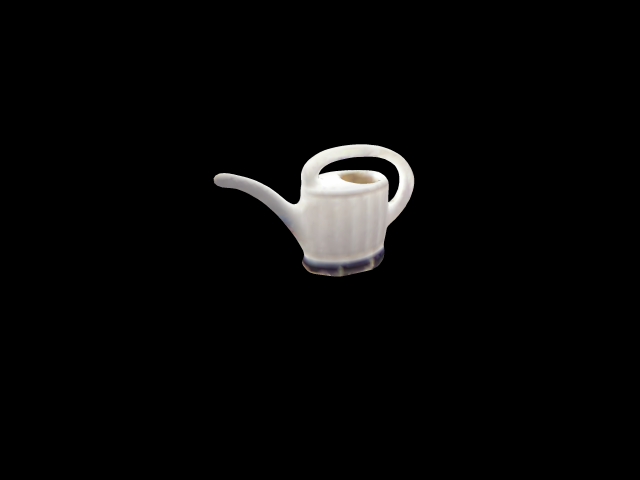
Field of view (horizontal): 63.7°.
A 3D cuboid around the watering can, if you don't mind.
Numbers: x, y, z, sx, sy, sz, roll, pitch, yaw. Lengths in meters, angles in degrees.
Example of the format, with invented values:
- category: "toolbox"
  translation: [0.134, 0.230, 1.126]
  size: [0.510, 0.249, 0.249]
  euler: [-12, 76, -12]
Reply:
- category: "watering can"
  translation: [0.003, -0.043, 0.850]
  size: [0.349, 0.220, 0.105]
  euler: [-10, 25, -22]
